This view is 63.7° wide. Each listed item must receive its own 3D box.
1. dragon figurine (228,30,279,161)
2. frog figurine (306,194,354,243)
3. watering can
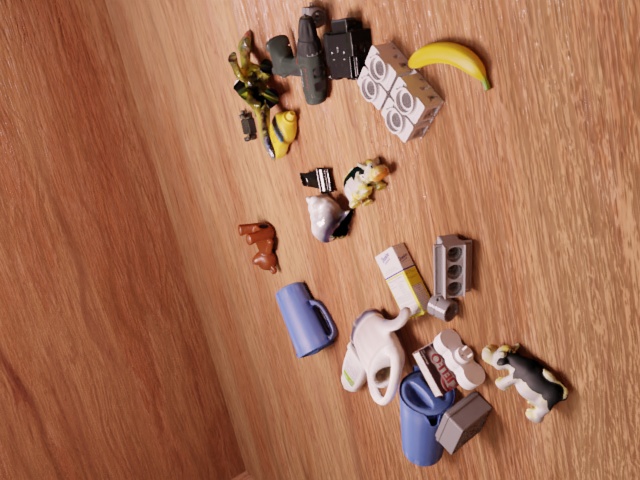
[{"bbox_3d":[-0.190,-0.435,1.563,0.243,0.122,0.409,-134,33,-84],"label":"dragon figurine"},{"bbox_3d":[0.004,-0.072,1.436,0.161,0.124,0.134,38,160,27],"label":"frog figurine"},{"bbox_3d":[0.164,0.261,1.339,0.229,0.104,0.340,-119,32,-56],"label":"watering can"}]
